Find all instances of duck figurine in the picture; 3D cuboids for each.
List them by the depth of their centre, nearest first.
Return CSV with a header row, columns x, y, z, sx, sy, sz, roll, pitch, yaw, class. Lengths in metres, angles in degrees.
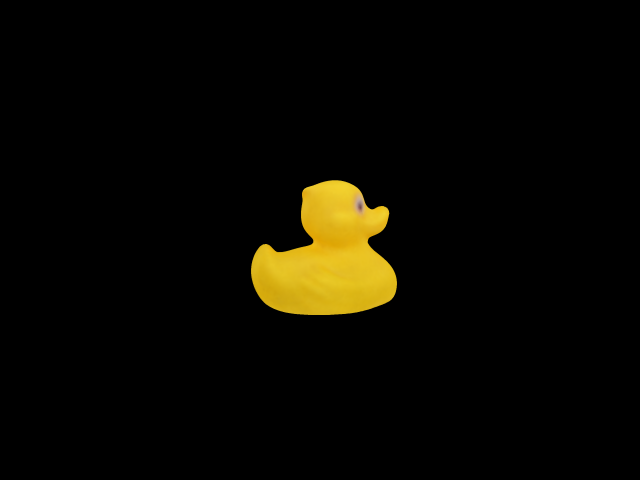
x,y,z,sx,sy,sz,roll,pitch,yaw,class
0.004,0.001,0.400,0.105,0.086,0.077,-4,15,-14,duck figurine
